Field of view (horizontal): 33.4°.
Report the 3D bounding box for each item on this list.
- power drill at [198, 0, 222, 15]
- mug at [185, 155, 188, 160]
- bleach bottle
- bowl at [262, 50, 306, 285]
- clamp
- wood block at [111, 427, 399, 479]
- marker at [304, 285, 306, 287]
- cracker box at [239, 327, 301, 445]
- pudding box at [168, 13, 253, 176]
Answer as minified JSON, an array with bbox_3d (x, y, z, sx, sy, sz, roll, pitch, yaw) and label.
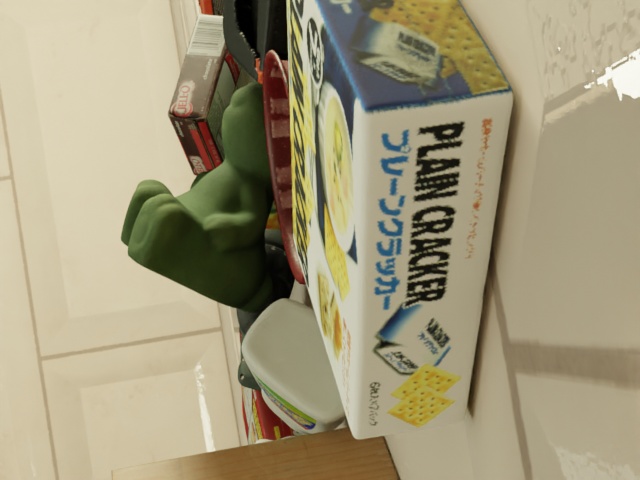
[{"bbox_3d":[-0.118,-0.308,1.246,0.188,0.057,0.184,-110,10,-63],"label":"power drill"},{"bbox_3d":[-0.106,-0.100,1.202,0.093,0.117,0.081,-23,67,44],"label":"mug"},{"bbox_3d":[-0.008,0.128,0.909,0.103,0.068,0.251,36,165,13],"label":"bleach bottle"},{"bbox_3d":[0.001,-0.052,0.732,0.162,0.055,0.162,171,90,-81],"label":"bowl"},{"bbox_3d":[-0.057,-0.205,0.830,0.165,0.036,0.210,-37,57,55],"label":"clamp"},{"bbox_3d":[-0.045,0.214,0.800,0.091,0.206,0.090,-110,14,-54],"label":"wood block"},{"bbox_3d":[-0.006,0.001,0.950,0.121,0.020,0.020,93,166,-52],"label":"marker"},{"bbox_3d":[-0.047,0.214,1.257,0.214,0.072,0.164,95,163,-54],"label":"cracker box"},{"bbox_3d":[-0.092,-0.124,0.926,0.090,0.039,0.113,76,-156,-59],"label":"pudding box"}]
